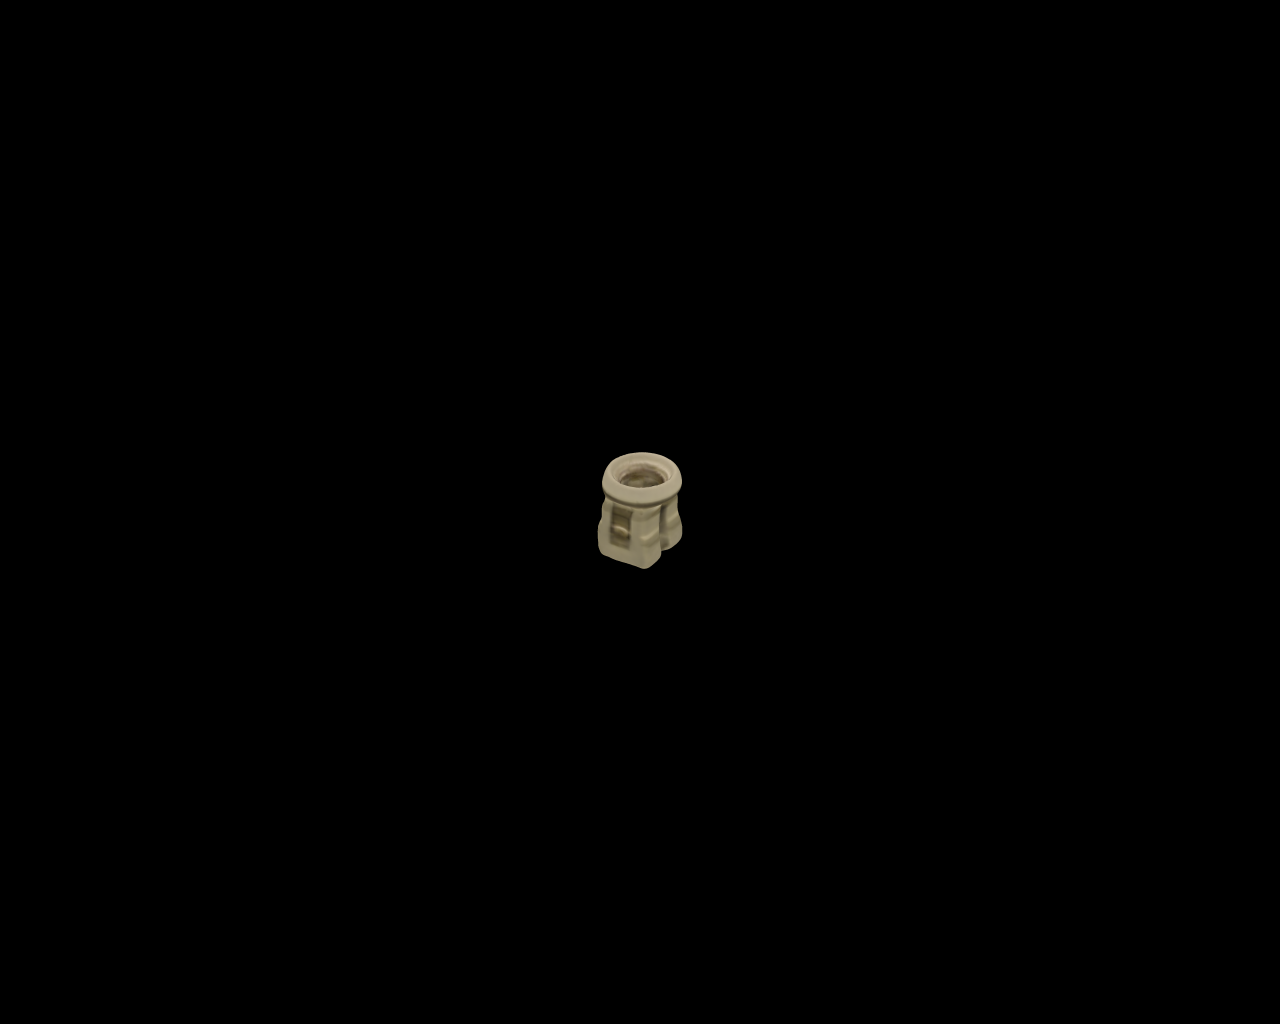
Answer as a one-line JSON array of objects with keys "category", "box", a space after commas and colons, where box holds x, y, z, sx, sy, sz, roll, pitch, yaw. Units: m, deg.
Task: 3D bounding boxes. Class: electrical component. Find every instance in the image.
[{"category": "electrical component", "box": [0.001, -0.003, 0.650, 0.048, 0.055, 0.066, 18, 36, 27]}]
